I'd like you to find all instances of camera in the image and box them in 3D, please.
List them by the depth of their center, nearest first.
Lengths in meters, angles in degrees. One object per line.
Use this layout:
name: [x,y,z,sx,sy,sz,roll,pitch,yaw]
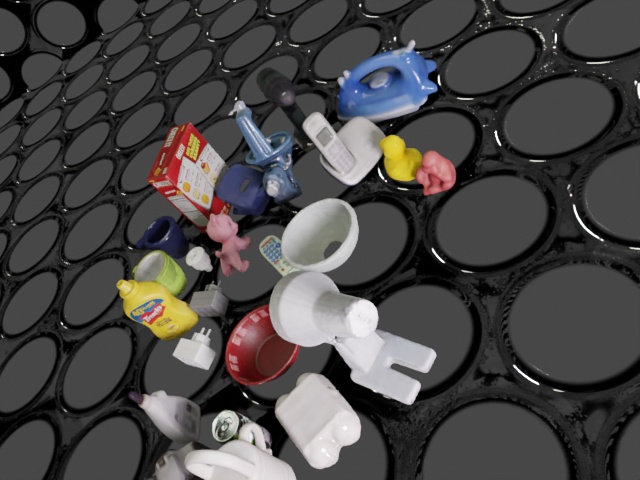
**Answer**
camera: [-0.225,0.425,0.940,0.143,0.101,0.136,-45,44,-5]

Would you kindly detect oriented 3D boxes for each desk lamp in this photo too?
desk lamp: [0.047,0.143,0.902,0.202,0.214,0.118,13,64,40]

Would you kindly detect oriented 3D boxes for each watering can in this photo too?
watering can: [-0.123,0.361,0.855,0.101,0.195,0.172,-28,45,12]

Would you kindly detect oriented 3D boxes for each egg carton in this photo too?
egg carton: [-0.004,0.288,0.925,0.107,0.070,0.149,-45,44,-6]

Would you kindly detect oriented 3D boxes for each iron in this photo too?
iron: [0.128,-0.357,1.297,0.257,0.142,0.118,-14,50,25]

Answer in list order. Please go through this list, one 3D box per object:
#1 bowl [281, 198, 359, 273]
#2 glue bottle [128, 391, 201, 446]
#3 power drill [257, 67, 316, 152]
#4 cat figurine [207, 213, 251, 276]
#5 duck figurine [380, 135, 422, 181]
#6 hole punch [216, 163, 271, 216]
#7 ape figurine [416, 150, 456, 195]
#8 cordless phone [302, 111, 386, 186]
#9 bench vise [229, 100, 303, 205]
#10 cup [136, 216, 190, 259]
bowl: [0.010,0.004,1.136,0.167,0.075,0.167,-18,48,21]
glue bottle: [-0.277,0.304,1.018,0.037,0.174,0.078,-22,47,18]
power drill: [-0.067,-0.310,1.341,0.075,0.209,0.229,-38,44,2]
cat figurine: [-0.210,-0.002,1.256,0.067,0.118,0.127,-20,47,19]
duck figurine: [0.161,-0.175,1.170,0.077,0.086,0.104,-44,44,-4]
hole punch: [-0.172,-0.120,1.344,0.100,0.091,0.109,5,60,36]
ape figurine: [0.219,-0.135,1.095,0.076,0.092,0.077,-45,44,-5]
cordless phone: [0.050,-0.218,1.207,0.093,0.186,0.148,28,75,44]
bench vise: [-0.113,-0.200,1.275,0.121,0.220,0.207,-36,44,4]
cup: [-0.369,0.009,1.370,0.117,0.095,0.091,-27,46,13]
